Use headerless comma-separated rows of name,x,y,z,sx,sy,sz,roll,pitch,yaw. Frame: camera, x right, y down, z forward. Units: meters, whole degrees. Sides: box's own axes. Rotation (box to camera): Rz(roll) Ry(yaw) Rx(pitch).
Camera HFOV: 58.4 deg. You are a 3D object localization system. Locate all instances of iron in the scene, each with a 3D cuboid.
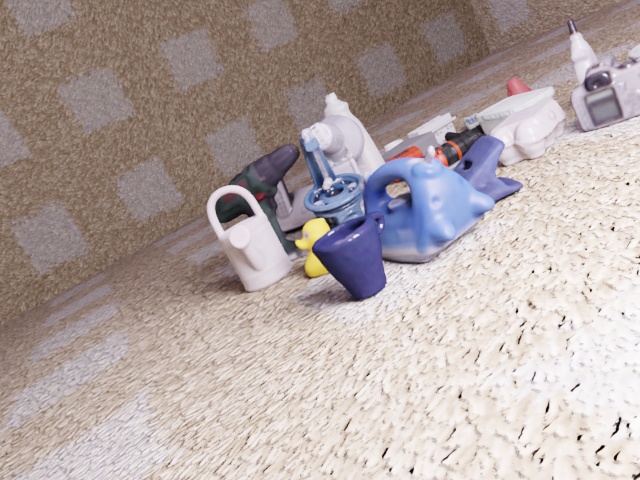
iron,0.118,-0.055,0.833,0.119,0.141,0.257,-34,14,-25

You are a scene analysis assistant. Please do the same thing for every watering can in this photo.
watering can,-0.134,-0.010,1.056,0.101,0.194,0.172,-32,14,-21

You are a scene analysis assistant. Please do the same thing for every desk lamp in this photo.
desk lamp,0.047,-0.166,1.255,0.117,0.214,0.203,-23,13,18

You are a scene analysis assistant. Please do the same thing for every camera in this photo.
camera,0.506,-0.265,0.959,0.142,0.101,0.137,-16,17,42

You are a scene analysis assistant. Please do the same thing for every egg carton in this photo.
egg carton,0.371,-0.192,1.020,0.107,0.069,0.151,-14,19,47

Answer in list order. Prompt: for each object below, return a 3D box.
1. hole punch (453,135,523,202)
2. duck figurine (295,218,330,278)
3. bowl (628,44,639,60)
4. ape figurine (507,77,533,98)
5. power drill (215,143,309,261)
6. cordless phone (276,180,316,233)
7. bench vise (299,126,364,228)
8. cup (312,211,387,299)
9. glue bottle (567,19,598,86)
hole punch,0.240,-0.101,0.878,0.101,0.091,0.108,-27,13,2
duck figurine,0.009,0.003,0.956,0.104,0.086,0.077,-26,13,7
bowl,0.639,-0.331,1.005,0.167,0.075,0.167,-26,13,7
ape figurine,0.470,-0.339,1.349,0.078,0.092,0.076,-28,13,-1
power drill,-0.098,-0.059,1.140,0.229,0.208,0.076,-22,14,23
cordless phone,-0.068,-0.118,1.367,0.147,0.185,0.094,-18,16,35
bench vise,0.002,-0.104,1.088,0.122,0.220,0.207,-33,14,-22
cup,0.057,0.022,0.762,0.118,0.095,0.091,-35,15,-31
glue bottle,0.497,-0.331,1.074,0.037,0.173,0.078,-16,17,40
